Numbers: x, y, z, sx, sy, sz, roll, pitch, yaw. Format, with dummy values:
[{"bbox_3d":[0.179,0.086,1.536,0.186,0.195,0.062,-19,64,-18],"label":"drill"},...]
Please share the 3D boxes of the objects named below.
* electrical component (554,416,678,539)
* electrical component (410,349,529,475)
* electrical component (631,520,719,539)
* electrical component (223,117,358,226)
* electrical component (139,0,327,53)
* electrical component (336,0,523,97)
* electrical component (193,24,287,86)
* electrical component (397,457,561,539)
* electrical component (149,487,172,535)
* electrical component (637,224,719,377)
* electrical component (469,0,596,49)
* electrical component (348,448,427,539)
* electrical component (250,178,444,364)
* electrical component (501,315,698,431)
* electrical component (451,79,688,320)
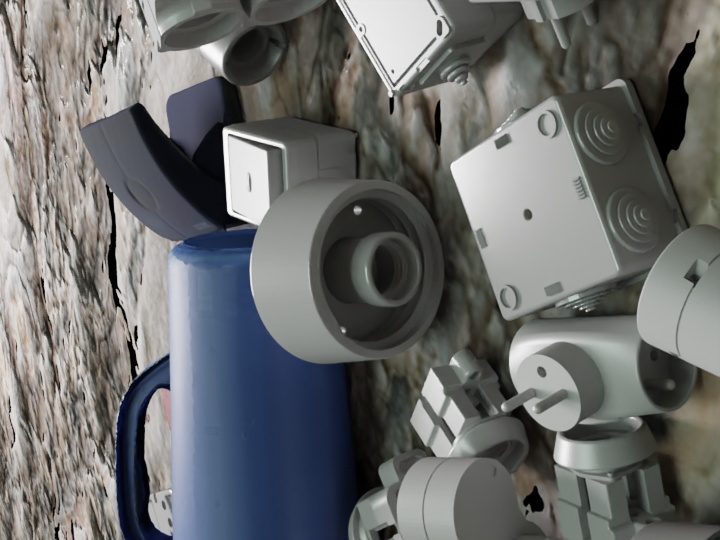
[{"bbox_3d":[0.119,0.101,0.511,0.066,0.048,0.055,7,110,66],"label":"electrical component"},{"bbox_3d":[0.061,0.086,0.594,0.055,0.048,0.066,57,142,40],"label":"electrical component"},{"bbox_3d":[0.142,0.156,0.454,0.064,0.099,0.099,-20,84,50],"label":"electrical component"},{"bbox_3d":[-0.052,-0.062,0.694,0.096,0.061,0.061,22,119,51],"label":"electrical component"},{"bbox_3d":[-0.068,-0.182,0.582,0.186,0.105,0.060,138,112,-77],"label":"electrical component"},{"bbox_3d":[0.036,-0.136,0.545,0.096,0.061,0.062,61,144,10],"label":"electrical component"},{"bbox_3d":[-0.081,-0.155,0.712,0.047,0.055,0.055,48,137,31],"label":"electrical component"},{"bbox_3d":[0.082,0.152,0.544,0.074,0.052,0.138,-9,122,44],"label":"electrical component"},{"bbox_3d":[-0.142,0.209,0.923,0.095,0.059,0.053,-29,77,56],"label":"electrical component"},{"bbox_3d":[0.148,0.016,0.433,0.047,0.055,0.055,33,127,42],"label":"electrical component"},{"bbox_3d":[0.084,-0.135,0.472,0.047,0.066,0.076,17,144,53],"label":"electrical component"},{"bbox_3d":[0.029,0.155,0.655,0.057,0.058,0.078,-41,67,50],"label":"electrical component"},{"bbox_3d":[0.000,0.000,0.602,0.060,0.108,0.108,-1,100,50],"label":"electrical component"},{"bbox_3d":[0.099,0.049,0.490,0.077,0.079,0.044,-6,103,53],"label":"electrical component"},{"bbox_3d":[0.094,-0.029,0.500,0.100,0.048,0.099,-30,76,55],"label":"electrical component"}]
